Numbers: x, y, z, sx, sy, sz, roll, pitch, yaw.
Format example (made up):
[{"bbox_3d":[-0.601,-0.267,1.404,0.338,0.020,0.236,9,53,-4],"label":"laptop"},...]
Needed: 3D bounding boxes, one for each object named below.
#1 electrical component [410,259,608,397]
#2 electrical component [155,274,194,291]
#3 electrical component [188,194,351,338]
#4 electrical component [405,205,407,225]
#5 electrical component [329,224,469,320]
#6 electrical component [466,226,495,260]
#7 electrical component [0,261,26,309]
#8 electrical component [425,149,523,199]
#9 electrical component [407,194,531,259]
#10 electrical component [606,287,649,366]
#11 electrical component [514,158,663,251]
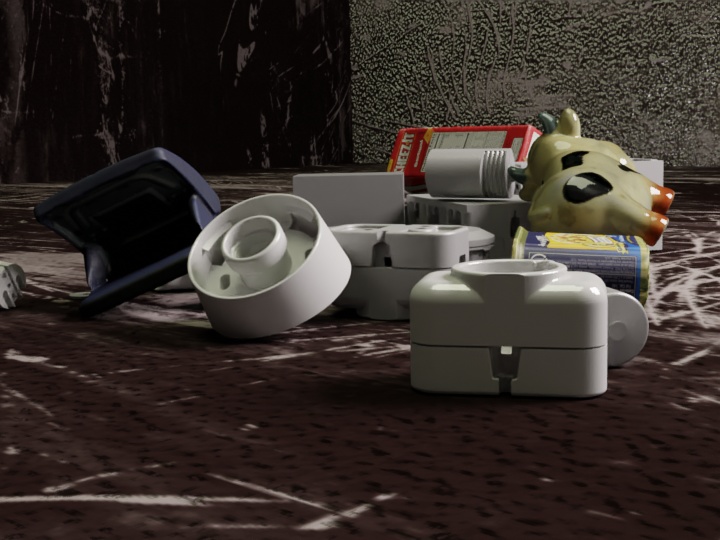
[{"bbox_3d":[0.074,0.027,0.534,0.095,0.059,0.054,0,8,12],"label":"electrical component"},{"bbox_3d":[-0.125,-0.007,0.879,0.077,0.044,0.079,-9,11,-43],"label":"electrical component"},{"bbox_3d":[-0.058,0.000,0.688,0.099,0.064,0.099,-13,45,13],"label":"electrical component"},{"bbox_3d":[0.089,-0.054,1.189,0.079,0.043,0.077,3,9,31],"label":"electrical component"},{"bbox_3d":[0.025,0.000,0.740,0.095,0.059,0.054,2,8,23],"label":"electrical component"},{"bbox_3d":[0.061,-0.005,0.807,0.080,0.051,0.080,-1,8,0],"label":"electrical component"},{"bbox_3d":[-0.280,0.009,0.806,0.046,0.040,0.040,8,10,19],"label":"electrical component"},{"bbox_3d":[0.102,-0.084,0.935,0.081,0.043,0.043,3,9,25],"label":"electrical component"},{"bbox_3d":[0.109,-0.035,0.977,0.089,0.061,0.150,-4,8,-17],"label":"electrical component"},{"bbox_3d":[0.127,0.027,0.594,0.040,0.040,0.078,-3,8,-11],"label":"electrical component"},{"bbox_3d":[0.216,-0.063,1.062,0.150,0.089,0.062,-3,8,-14],"label":"electrical component"}]
